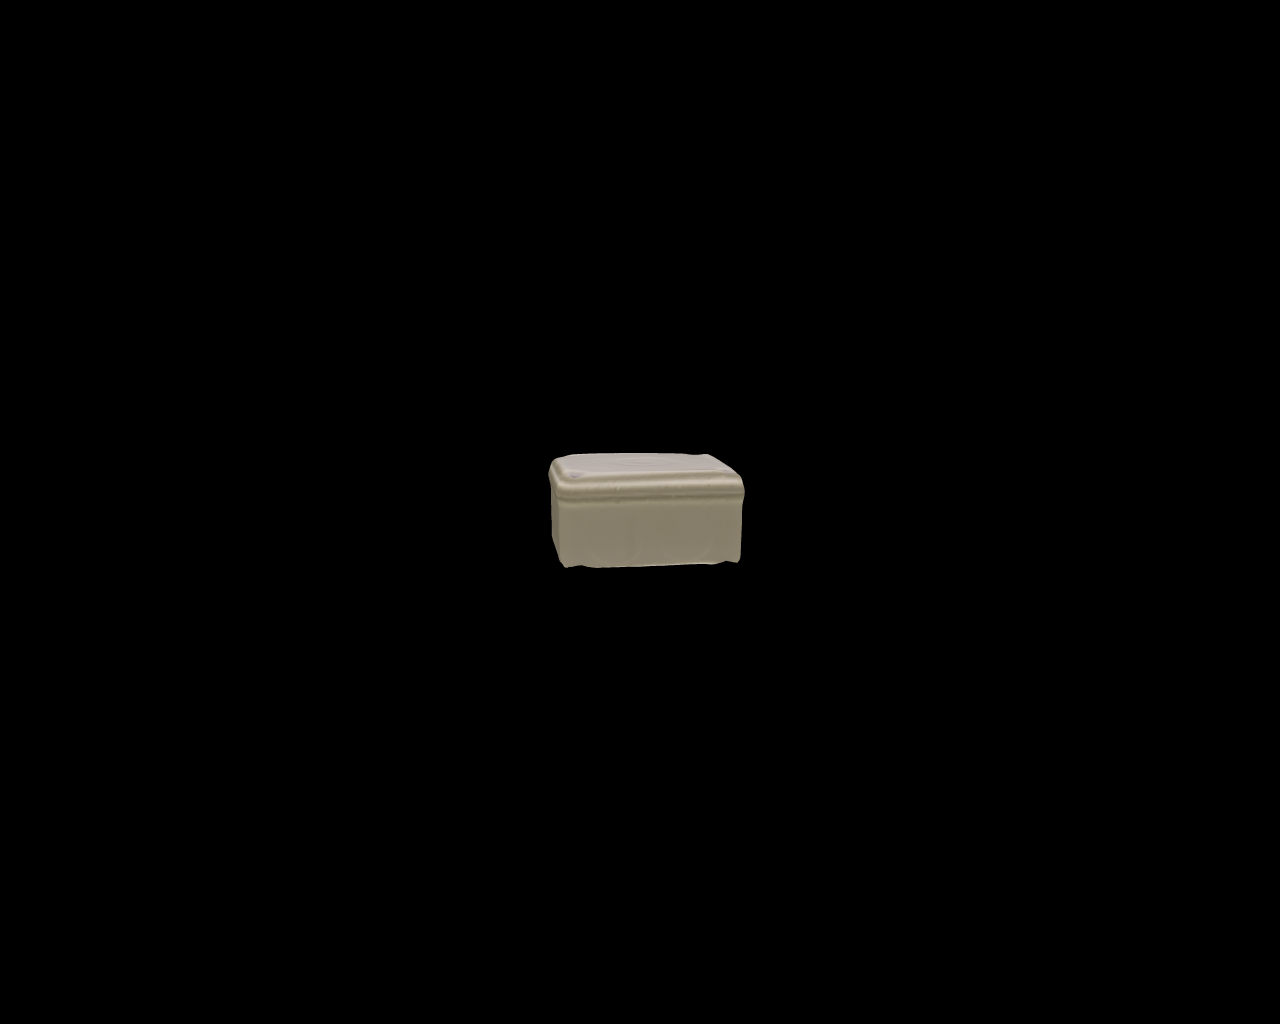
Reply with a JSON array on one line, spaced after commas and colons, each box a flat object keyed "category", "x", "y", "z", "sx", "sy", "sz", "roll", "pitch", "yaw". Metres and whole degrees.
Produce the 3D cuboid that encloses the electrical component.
[{"category": "electrical component", "x": 0.001, "y": -0.003, "z": 0.650, "sx": 0.109, "sy": 0.056, "sz": 0.109, "roll": -1, "pitch": 9, "yaw": -7}]
